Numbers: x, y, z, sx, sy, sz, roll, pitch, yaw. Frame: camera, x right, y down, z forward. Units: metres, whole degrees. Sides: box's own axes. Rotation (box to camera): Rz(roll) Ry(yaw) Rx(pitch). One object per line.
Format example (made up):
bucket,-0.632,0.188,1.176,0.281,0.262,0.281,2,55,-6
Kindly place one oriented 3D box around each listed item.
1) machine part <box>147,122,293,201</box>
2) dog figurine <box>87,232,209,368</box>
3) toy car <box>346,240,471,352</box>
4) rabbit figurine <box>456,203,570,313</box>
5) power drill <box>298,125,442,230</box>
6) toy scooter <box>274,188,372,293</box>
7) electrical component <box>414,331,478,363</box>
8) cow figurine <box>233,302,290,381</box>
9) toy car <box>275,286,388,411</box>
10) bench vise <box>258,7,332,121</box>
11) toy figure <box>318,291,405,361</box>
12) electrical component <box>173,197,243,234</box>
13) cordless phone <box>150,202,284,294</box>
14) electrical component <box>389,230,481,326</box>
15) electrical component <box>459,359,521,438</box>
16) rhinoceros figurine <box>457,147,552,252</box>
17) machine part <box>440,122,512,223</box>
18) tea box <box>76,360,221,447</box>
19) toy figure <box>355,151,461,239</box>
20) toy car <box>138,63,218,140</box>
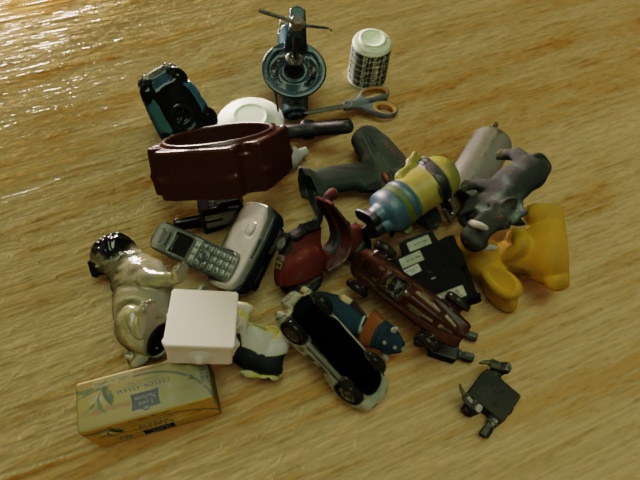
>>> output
machine part,-0.158,-0.134,0.876,0.201,0.087,0.201,0,24,17
dog figurine,-0.293,0.085,0.812,0.191,0.121,0.172,16,54,23
toy car,0.126,0.080,0.790,0.202,0.053,0.089,38,87,29
rabbit figurine,0.305,0.033,0.869,0.173,0.121,0.162,2,67,15
power drill,0.077,-0.090,0.934,0.207,0.086,0.232,-20,66,-9
toy scooter,-0.002,-0.003,0.841,0.184,0.135,0.075,-29,31,-25
electrical component,0.193,0.153,0.825,0.094,0.021,0.063,15,59,7
cow figurine,-0.123,0.142,0.783,0.167,0.068,0.098,20,67,-3
toy car,0.018,0.154,0.762,0.201,0.056,0.073,48,60,-4
bench vise,-0.046,-0.356,1.007,0.129,0.240,0.223,8,75,-2
toy figure,0.057,0.125,0.812,0.155,0.064,0.058,23,46,12
electrical component,-0.185,-0.048,0.900,0.119,0.074,0.048,-13,60,-7
cordless phone,-0.161,-0.008,0.845,0.184,0.088,0.146,24,81,8
electrical component,0.175,0.054,0.844,0.115,0.058,0.134,-20,66,6
electrical component,0.244,0.221,0.773,0.102,0.045,0.078,-37,66,-22
rhinoceros figurine,0.281,-0.060,0.835,0.190,0.073,0.112,-45,43,-13
machine part,0.279,-0.123,0.965,0.079,0.079,0.243,27,61,13
tea box,-0.226,0.215,0.724,0.170,0.098,0.068,-15,60,-10
toy figure,0.144,-0.066,0.853,0.180,0.082,0.089,-37,54,-22
toy car,-0.266,-0.234,0.986,0.109,0.103,0.161,-39,112,-15
